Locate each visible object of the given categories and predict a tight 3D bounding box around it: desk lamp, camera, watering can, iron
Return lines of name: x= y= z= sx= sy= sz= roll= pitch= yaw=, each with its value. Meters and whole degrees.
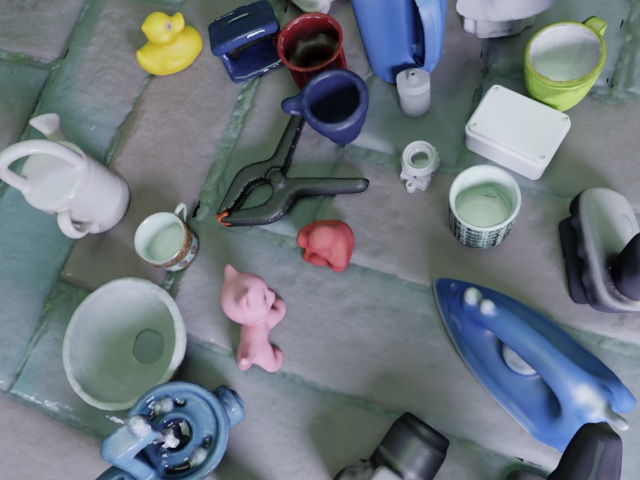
desk lamp: x=0.230 y=-0.349 z=0.725 sx=0.117 sy=0.214 sz=0.203 roll=0 pitch=74 yaw=12
camera: x=0.097 y=0.273 z=0.631 sx=0.143 sy=0.101 sz=0.137 roll=33 pitch=83 yaw=18
watering can: x=-0.356 y=-0.089 z=0.777 sx=0.101 sy=0.194 sz=0.172 roll=-40 pitch=70 yaw=-2
iron: x=0.220 y=0.118 z=0.630 sx=0.119 sy=0.142 sz=0.257 roll=-46 pitch=71 yaw=-4

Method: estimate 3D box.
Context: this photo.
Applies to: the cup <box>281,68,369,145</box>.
cup: x=0.012 y=-0.170 z=0.780 sx=0.117 sy=0.095 sz=0.092 roll=-2 pitch=74 yaw=11

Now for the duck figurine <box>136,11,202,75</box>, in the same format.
duck figurine: x=-0.241 y=-0.308 z=0.875 sx=0.104 sy=0.086 sz=0.077 roll=-29 pitch=70 yaw=2

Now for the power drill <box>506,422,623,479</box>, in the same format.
power drill: x=0.216 y=0.283 z=0.547 sx=0.075 sy=0.209 sz=0.230 roll=17 pitch=78 yaw=16

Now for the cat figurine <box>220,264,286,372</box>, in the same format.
cat figurine: x=-0.088 y=0.096 z=0.711 sx=0.067 sy=0.118 sz=0.128 roll=-3 pitch=73 yaw=11

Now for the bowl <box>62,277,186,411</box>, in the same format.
bowl: x=-0.243 y=0.138 z=0.752 sx=0.167 sy=0.075 sz=0.167 roll=-3 pitch=74 yaw=11

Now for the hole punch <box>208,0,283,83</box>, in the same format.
hole punch: x=-0.113 y=-0.305 z=0.846 sx=0.108 sy=0.091 sz=0.101 roll=-23 pitch=71 yaw=4

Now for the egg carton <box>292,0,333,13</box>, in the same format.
egg carton: x=-0.022 y=-0.409 z=0.869 sx=0.107 sy=0.069 sz=0.150 roll=-46 pitch=71 yaw=-4

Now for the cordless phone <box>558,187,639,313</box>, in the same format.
cordless phone: x=0.328 y=0.000 z=0.619 sx=0.094 sy=0.185 sz=0.147 roll=-10 pitch=72 yaw=9

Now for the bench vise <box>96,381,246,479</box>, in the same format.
bench vise: x=-0.188 y=0.248 z=0.632 sx=0.121 sy=0.220 sz=0.207 roll=29 pitch=82 yaw=18

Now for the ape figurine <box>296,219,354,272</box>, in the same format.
ape figurine: x=0.007 y=0.003 z=0.732 sx=0.076 sy=0.092 sz=0.077 roll=-35 pitch=70 yaw=0
